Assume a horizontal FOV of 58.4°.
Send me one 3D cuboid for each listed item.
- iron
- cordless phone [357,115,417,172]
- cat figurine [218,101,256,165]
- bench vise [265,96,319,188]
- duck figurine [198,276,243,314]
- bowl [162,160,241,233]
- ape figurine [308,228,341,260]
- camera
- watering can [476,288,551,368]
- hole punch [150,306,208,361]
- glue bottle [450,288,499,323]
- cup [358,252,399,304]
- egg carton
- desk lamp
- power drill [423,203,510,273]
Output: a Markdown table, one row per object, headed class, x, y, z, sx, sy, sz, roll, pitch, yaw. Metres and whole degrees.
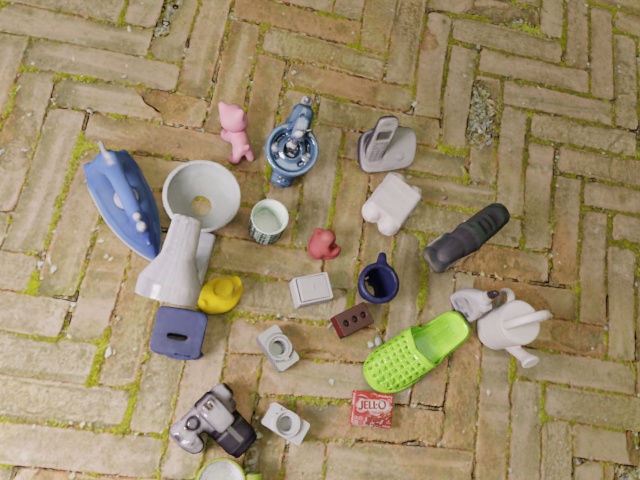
| class | x | y | z | sx | sy | sz | roll | pitch | yaw |
| --- | --- | --- | --- | --- | --- | --- | --- | --- | --- |
| iron | -0.398 | -0.080 | 1.190 | 0.119 | 0.141 | 0.258 | -27 | 82 | -19 |
| cordless phone | 0.172 | -0.236 | 1.346 | 0.148 | 0.185 | 0.094 | -11 | 77 | -16 |
| cat figurine | -0.187 | -0.251 | 1.303 | 0.067 | 0.117 | 0.128 | -19 | 79 | -17 |
| bench vise | -0.061 | -0.243 | 1.275 | 0.122 | 0.219 | 0.207 | 0 | 74 | -13 |
| duck figurine | -0.208 | 0.111 | 1.208 | 0.105 | 0.086 | 0.077 | -31 | 83 | -19 |
| bowl | -0.259 | -0.087 | 1.261 | 0.167 | 0.074 | 0.167 | 4 | 73 | -12 |
| ape figurine | 0.012 | 0.005 | 1.288 | 0.076 | 0.092 | 0.078 | -23 | 80 | -18 |
| camera | -0.201 | 0.373 | 1.125 | 0.137 | 0.100 | 0.143 | 45 | 70 | 3 |
| watering can | 0.443 | 0.193 | 1.279 | 0.101 | 0.194 | 0.173 | -30 | 82 | -19 |
| hole punch | -0.284 | 0.191 | 1.164 | 0.109 | 0.091 | 0.101 | 12 | 72 | -9 |
| glue bottle | 0.355 | 0.137 | 1.286 | 0.037 | 0.173 | 0.078 | -24 | 80 | -18 |
| cup | 0.122 | 0.092 | 1.287 | 0.092 | 0.095 | 0.118 | 12 | 72 | -9 |
| egg carton | 0.172 | -0.085 | 1.364 | 0.107 | 0.069 | 0.150 | 38 | 69 | 0 |
| desk lamp | -0.281 | 0.043 | 1.143 | 0.118 | 0.213 | 0.203 | 15 | 71 | -8 |
| power drill | 0.317 | 0.006 | 1.297 | 0.230 | 0.208 | 0.075 | -35 | 84 | -20 |
